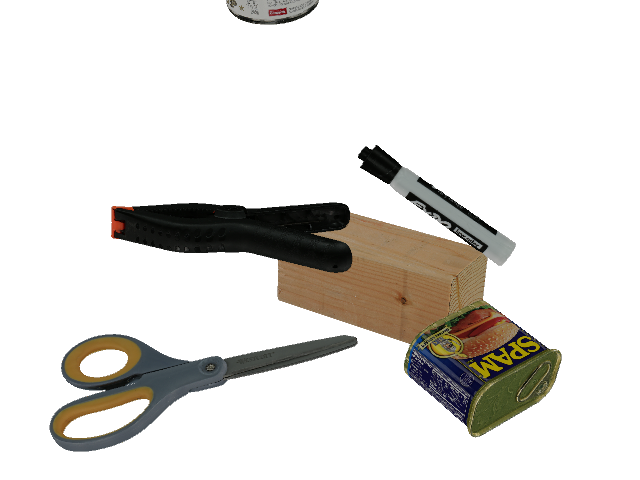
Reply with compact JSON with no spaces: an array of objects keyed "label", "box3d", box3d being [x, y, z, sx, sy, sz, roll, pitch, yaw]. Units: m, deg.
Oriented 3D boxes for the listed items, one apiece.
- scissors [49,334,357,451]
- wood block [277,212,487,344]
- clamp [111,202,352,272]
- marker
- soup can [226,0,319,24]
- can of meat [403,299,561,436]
[{"label":"scissors","box3d":[-0.085,0.077,0.706,0.201,0.016,0.096,-23,46,-13]},{"label":"wood block","box3d":[0.063,0.039,1.145,0.206,0.091,0.090,17,29,28]},{"label":"clamp","box3d":[-0.069,-0.007,0.887,0.210,0.036,0.164,2,13,-6]},{"label":"marker","box3d":[0.077,-0.025,0.716,0.121,0.020,0.020,36,0,0]},{"label":"soup can","box3d":[-0.035,-0.205,0.714,0.068,0.102,0.068,-2,42,2]},{"label":"can of meat","box3d":[0.132,0.102,0.881,0.101,0.057,0.084,-22,44,-32]}]
